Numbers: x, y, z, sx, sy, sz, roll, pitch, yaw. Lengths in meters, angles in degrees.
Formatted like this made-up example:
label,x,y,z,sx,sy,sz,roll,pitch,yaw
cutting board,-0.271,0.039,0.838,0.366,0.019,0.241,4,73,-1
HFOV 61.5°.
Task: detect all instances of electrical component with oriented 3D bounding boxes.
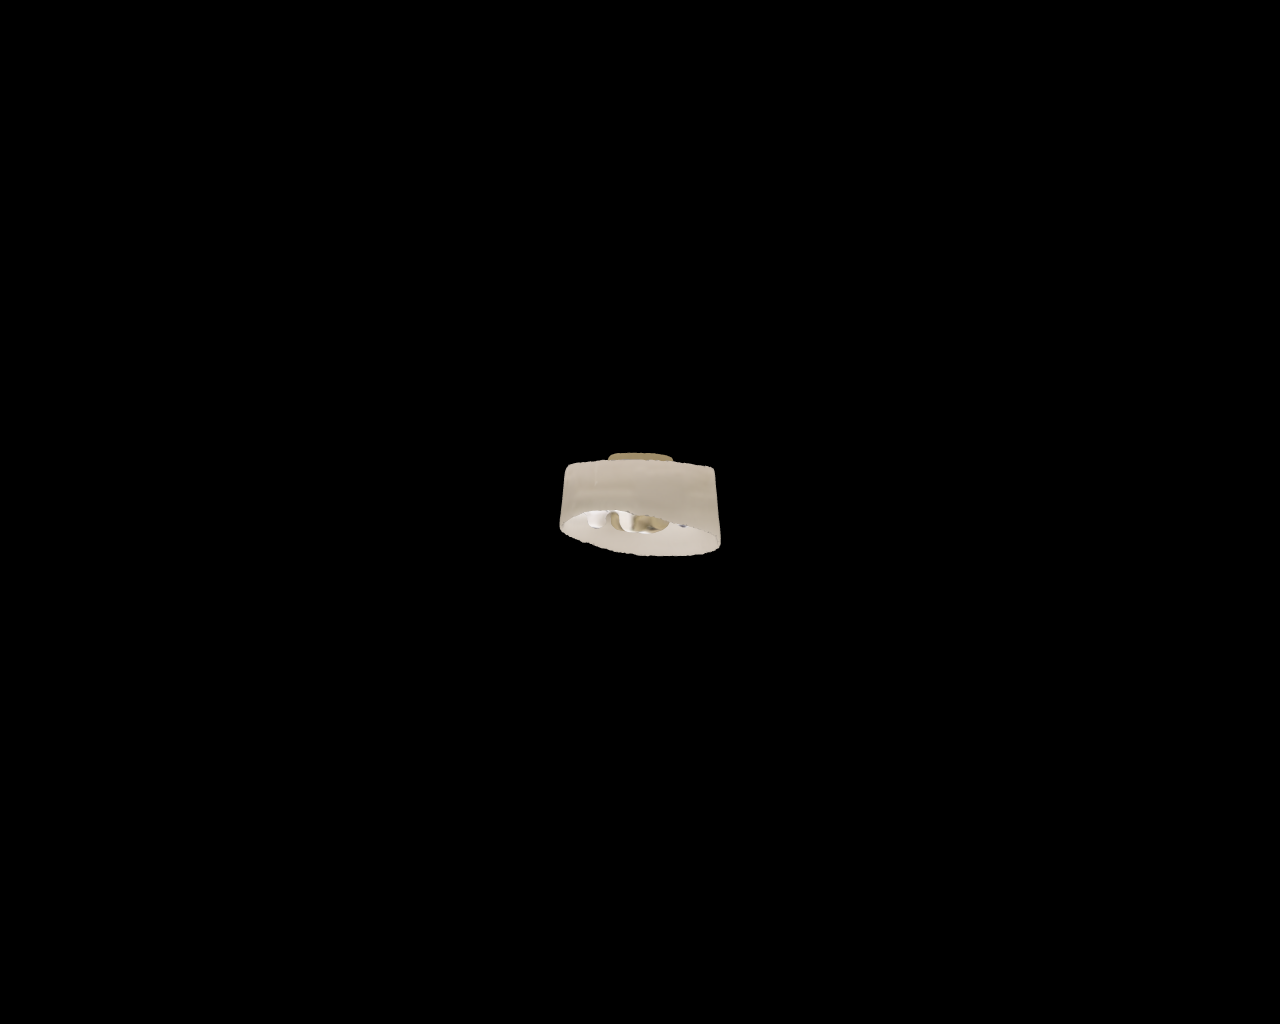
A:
label,x,y,z,sx,sy,sz,roll,pitch,yaw
electrical component,0.001,-0.003,0.650,0.099,0.064,0.099,0,-3,0
